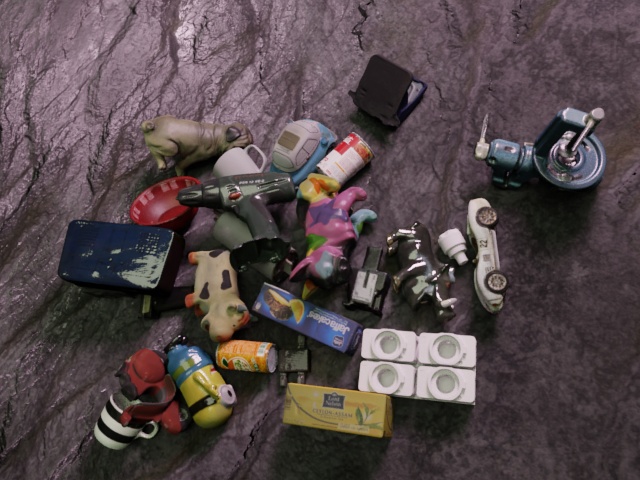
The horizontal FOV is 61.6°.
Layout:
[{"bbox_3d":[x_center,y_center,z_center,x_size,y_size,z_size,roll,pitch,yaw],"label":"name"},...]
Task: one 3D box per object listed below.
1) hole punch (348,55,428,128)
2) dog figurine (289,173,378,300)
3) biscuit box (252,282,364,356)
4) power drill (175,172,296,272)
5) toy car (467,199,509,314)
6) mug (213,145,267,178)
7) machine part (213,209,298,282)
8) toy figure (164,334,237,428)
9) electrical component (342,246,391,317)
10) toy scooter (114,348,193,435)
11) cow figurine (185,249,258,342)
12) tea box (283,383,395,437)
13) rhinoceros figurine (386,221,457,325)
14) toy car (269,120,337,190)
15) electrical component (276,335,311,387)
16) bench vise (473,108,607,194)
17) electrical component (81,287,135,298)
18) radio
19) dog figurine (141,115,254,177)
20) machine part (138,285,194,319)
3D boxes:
[{"bbox_3d":[0.143,-0.301,1.098,0.142,0.092,0.115,39,115,23],"label":"hole punch"},{"bbox_3d":[-0.002,-0.003,0.985,0.192,0.108,0.219,22,65,29],"label":"dog figurine"},{"bbox_3d":[-0.022,0.145,0.987,0.203,0.062,0.059,20,79,23],"label":"biscuit box"},{"bbox_3d":[-0.149,-0.041,1.014,0.232,0.085,0.207,-13,46,-7],"label":"power drill"},{"bbox_3d":[0.286,0.027,0.926,0.056,0.073,0.201,-5,69,12],"label":"toy car"},{"bbox_3d":[-0.151,-0.137,1.126,0.109,0.080,0.107,-44,75,6],"label":"mug"},{"bbox_3d":[-0.129,0.010,1.064,0.243,0.079,0.079,33,83,24],"label":"machine part"},{"bbox_3d":[-0.227,0.263,1.000,0.180,0.082,0.089,45,107,19],"label":"toy figure"},{"bbox_3d":[0.089,0.074,0.986,0.075,0.047,0.119,6,72,19],"label":"electrical component"},{"bbox_3d":[-0.323,0.283,0.989,0.075,0.135,0.184,-50,63,24],"label":"toy scooter"},{"bbox_3d":[-0.190,0.106,1.037,0.127,0.085,0.195,-14,55,11],"label":"cow figurine"},{"bbox_3d":[0.034,0.285,0.898,0.170,0.098,0.068,1,71,16],"label":"tea box"},{"bbox_3d":[0.181,0.060,0.954,0.112,0.073,0.190,-15,64,0],"label":"rhinoceros figurine"},{"bbox_3d":[-0.047,-0.186,1.098,0.109,0.102,0.161,33,81,26],"label":"toy car"},{"bbox_3d":[-0.049,0.222,0.989,0.063,0.021,0.094,-5,70,16],"label":"electrical component"},{"bbox_3d":[0.377,-0.153,0.885,0.224,0.240,0.129,26,76,8],"label":"bench vise"},{"bbox_3d":[-0.453,0.067,1.158,0.134,0.058,0.115,-1,68,17],"label":"electrical component"},{"bbox_3d":[-0.401,0.037,1.085,0.230,0.073,0.131,5,72,10],"label":"radio"},{"bbox_3d":[-0.257,-0.224,1.145,0.191,0.172,0.121,-15,77,20],"label":"dog figurine"},{"bbox_3d":[-0.312,0.121,1.104,0.139,0.039,0.084,-12,59,15],"label":"machine part"}]
